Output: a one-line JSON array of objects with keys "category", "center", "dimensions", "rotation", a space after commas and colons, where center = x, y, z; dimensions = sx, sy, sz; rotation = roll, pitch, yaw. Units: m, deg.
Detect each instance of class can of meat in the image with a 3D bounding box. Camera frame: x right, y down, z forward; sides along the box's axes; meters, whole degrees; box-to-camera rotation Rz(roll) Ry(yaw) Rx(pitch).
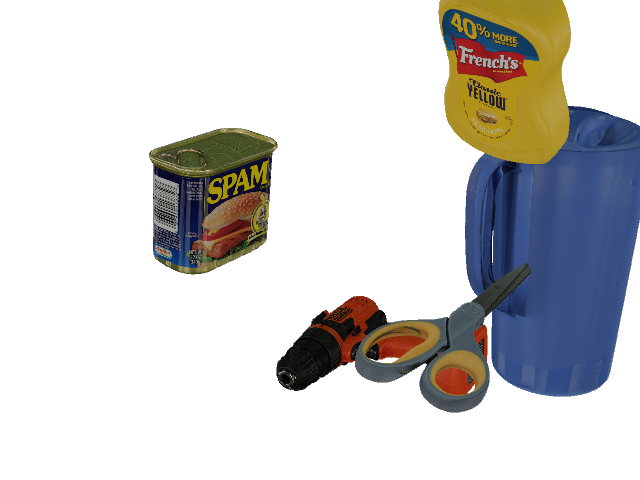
[{"category": "can of meat", "center": [-0.081, -0.031, 0.806], "dimensions": [0.058, 0.084, 0.101], "rotation": [21, 28, 31]}]

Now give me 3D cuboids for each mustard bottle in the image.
[{"category": "mustard bottle", "center": [0.131, -0.142, 0.764], "dimensions": [0.096, 0.058, 0.191], "rotation": [29, -28, 29]}]

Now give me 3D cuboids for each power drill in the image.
[{"category": "power drill", "center": [0.068, 0.118, 1.115], "dimensions": [0.188, 0.057, 0.184], "rotation": [10, 26, 27]}]

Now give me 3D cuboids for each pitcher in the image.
[{"category": "pitcher", "center": [0.203, 0.012, 0.933], "dimensions": [0.149, 0.243, 0.145], "rotation": [5, 23, 11]}]

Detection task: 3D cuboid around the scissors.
[{"category": "scissors", "center": [0.113, 0.066, 0.741], "dimensions": [0.201, 0.016, 0.096], "rotation": [-17, 41, -36]}]
